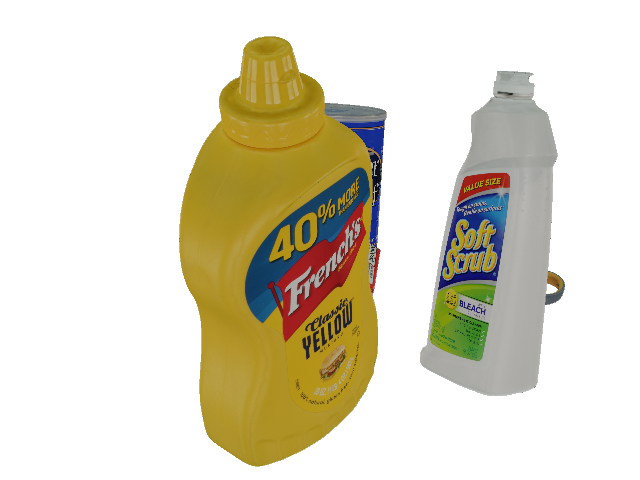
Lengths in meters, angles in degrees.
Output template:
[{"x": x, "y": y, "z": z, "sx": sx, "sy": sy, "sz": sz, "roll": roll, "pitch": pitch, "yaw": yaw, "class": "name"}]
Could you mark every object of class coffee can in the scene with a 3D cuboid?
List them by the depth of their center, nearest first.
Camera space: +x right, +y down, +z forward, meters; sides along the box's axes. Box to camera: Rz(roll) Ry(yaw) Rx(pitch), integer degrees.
[{"x": 0.009, "y": -0.060, "z": 1.047, "sx": 0.103, "sy": 0.140, "sz": 0.103, "roll": 3, "pitch": 13, "yaw": -1, "class": "coffee can"}]

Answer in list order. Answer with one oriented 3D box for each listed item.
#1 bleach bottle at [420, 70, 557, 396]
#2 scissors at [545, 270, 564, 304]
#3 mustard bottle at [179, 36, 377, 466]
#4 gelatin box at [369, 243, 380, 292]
[{"x": 0.138, "y": -0.009, "z": 0.855, "sx": 0.067, "sy": 0.251, "sz": 0.103, "roll": -5, "pitch": 15, "yaw": -34, "class": "bleach bottle"}, {"x": 0.174, "y": 0.050, "z": 1.086, "sx": 0.201, "sy": 0.016, "sz": 0.096, "roll": -11, "pitch": 37, "yaw": -43, "class": "scissors"}, {"x": -0.016, "y": 0.002, "z": 0.456, "sx": 0.058, "sy": 0.192, "sz": 0.096, "roll": 28, "pitch": 47, "yaw": 33, "class": "mustard bottle"}, {"x": -0.007, "y": 0.005, "z": 0.667, "sx": 0.089, "sy": 0.030, "sz": 0.073, "roll": 34, "pitch": 18, "yaw": -6, "class": "gelatin box"}]
